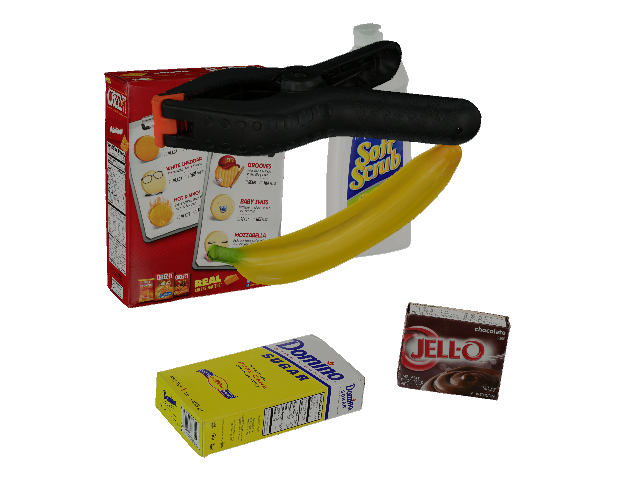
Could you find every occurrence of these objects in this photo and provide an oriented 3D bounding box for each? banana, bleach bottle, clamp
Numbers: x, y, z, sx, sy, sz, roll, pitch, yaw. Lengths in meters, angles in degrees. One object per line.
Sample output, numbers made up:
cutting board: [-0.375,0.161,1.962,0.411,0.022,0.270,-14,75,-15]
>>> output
banana: [0.018,-0.011,0.786,0.198,0.037,0.069,-26,-23,5]
bleach bottle: [0.048,-0.109,1.167,0.102,0.251,0.068,-8,25,-10]
clamp: [-0.009,-0.080,0.593,0.171,0.039,0.120,-3,23,-11]

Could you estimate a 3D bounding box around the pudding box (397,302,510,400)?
pudding box: [0.144,0.120,1.164,0.113,0.090,0.039,6,23,3]

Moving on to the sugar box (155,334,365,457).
sugar box: [-0.055,0.141,1.001,0.175,0.048,0.093,-14,32,-32]

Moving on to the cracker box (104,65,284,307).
cracker box: [-0.120,-0.055,1.019,0.163,0.214,0.072,-8,21,-31]
